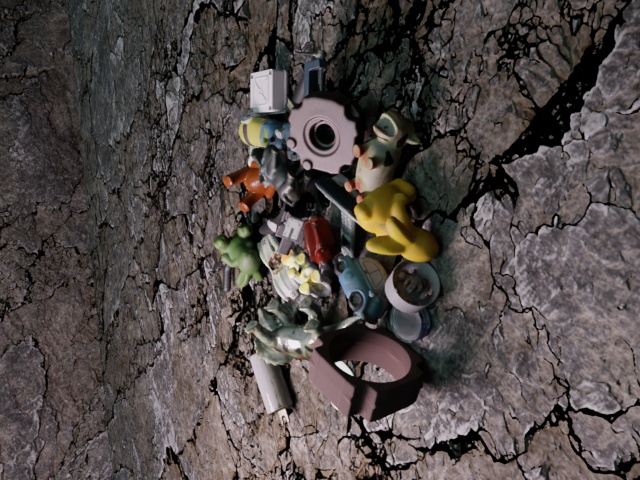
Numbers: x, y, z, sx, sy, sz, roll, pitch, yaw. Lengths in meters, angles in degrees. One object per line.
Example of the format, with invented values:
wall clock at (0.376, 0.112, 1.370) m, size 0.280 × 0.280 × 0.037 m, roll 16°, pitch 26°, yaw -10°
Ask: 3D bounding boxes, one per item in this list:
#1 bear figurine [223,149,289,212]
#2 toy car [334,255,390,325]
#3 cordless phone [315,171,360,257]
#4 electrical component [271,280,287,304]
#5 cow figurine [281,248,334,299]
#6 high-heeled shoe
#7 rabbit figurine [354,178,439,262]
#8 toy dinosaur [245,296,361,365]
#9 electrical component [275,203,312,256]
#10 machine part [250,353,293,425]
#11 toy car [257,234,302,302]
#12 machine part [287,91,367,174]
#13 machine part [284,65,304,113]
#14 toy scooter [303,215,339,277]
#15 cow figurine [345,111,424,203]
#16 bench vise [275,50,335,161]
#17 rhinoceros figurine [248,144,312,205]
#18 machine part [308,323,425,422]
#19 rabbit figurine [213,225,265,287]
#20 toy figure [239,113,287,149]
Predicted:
bear figurine at (-0.147, -0.158, 1.422) m, size 0.196 × 0.132 × 0.120 m, roll -2°, pitch 122°, yaw 55°
toy car at (0.106, 0.094, 1.153) m, size 0.103 × 0.109 × 0.162 m, roll -30°, pitch 61°, yaw 12°
cordless phone at (0.053, -0.049, 1.227) m, size 0.147 × 0.089 × 0.184 m, roll 44°, pitch 146°, yaw 39°
electrical component at (-0.111, 0.130, 1.487) m, size 0.063 × 0.021 × 0.094 m, roll -8°, pitch 88°, yaw 52°
cow figurine at (-0.028, 0.081, 1.332) m, size 0.068 × 0.098 × 0.168 m, roll -51°, pitch 42°, yaw 8°
high-heeled shoe at (-0.092, -0.107, 1.369) m, size 0.249 × 0.086 × 0.145 m, roll -22°, pitch 97°, yaw 32°
rabbit figurine at (0.159, -0.026, 1.050) m, size 0.173 × 0.162 × 0.122 m, roll 47°, pitch 118°, yaw 15°
toy dinosaur at (-0.038, 0.241, 1.330) m, size 0.405 × 0.131 × 0.192 m, roll 1°, pitch 140°, yaw 39°
electrical component at (-0.070, -0.023, 1.323) m, size 0.048 × 0.075 × 0.119 m, roll -89°, pitch 15°, yaw -61°
machine part at (-0.138, 0.396, 1.508) m, size 0.079 × 0.079 × 0.243 m, roll -44°, pitch 62°, yaw 45°
toy car at (-0.104, 0.070, 1.430) m, size 0.073 × 0.056 × 0.202 m, roll -42°, pitch 60°, yaw 26°
machine part at (0.013, -0.223, 1.128) m, size 0.180 × 0.056 × 0.179 m, roll 13°, pitch 121°, yaw 23°
machine part at (-0.049, -0.367, 1.340) m, size 0.084 × 0.039 × 0.138 m, roll 60°, pitch 138°, yaw 39°
toy scooter at (-0.003, -0.004, 1.233) m, size 0.184 × 0.075 × 0.135 m, roll -106°, pitch -1°, yaw -75°
cow figurine at (0.131, -0.170, 1.085) m, size 0.086 × 0.127 × 0.194 m, roll 48°, pitch 144°, yaw 32°
bench vise at (-0.013, -0.303, 1.225) m, size 0.224 × 0.129 × 0.240 m, roll 9°, pitch 103°, yaw 50°
rhinoceros figurine at (-0.101, -0.165, 1.297) m, size 0.190 × 0.073 × 0.112 m, roll 50°, pitch 128°, yaw 30°
machine part at (0.094, 0.266, 1.101) m, size 0.201 × 0.201 × 0.087 m, roll 35°, pitch 123°, yaw 43°
rabbit figurine at (-0.219, 0.055, 1.517) m, size 0.170 × 0.121 × 0.158 m, roll -146°, pitch 42°, yaw -61°
toy figure at (-0.141, -0.278, 1.418) m, size 0.180 × 0.082 × 0.089 m, roll 27°, pitch 101°, yaw 31°
